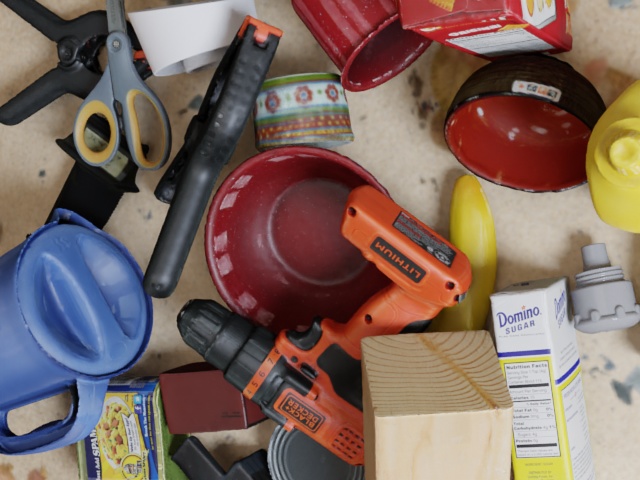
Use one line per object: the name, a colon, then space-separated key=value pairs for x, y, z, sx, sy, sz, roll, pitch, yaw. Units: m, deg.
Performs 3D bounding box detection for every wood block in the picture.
wood block: x=0.079 y=0.174 z=0.740 sx=0.090 sy=0.091 sz=0.206 roll=-3 pitch=119 yaw=-1

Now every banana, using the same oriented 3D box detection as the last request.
banana: x=0.094 y=0.051 z=0.806 sx=0.070 sy=0.037 sz=0.198 roll=29 pitch=105 yaw=18

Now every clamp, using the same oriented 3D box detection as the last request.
clamp: x=-0.217 y=-0.150 z=0.930 sx=0.172 sy=0.039 sz=0.120 roll=13 pitch=102 yaw=23
clamp: x=-0.085 y=-0.066 z=0.802 sx=0.036 sy=0.164 sz=0.210 roll=21 pitch=122 yaw=-17

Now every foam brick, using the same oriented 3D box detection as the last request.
foam brick: x=-0.085 y=0.129 z=0.885 sx=0.078 sy=0.051 sz=0.053 roll=-7 pitch=92 yaw=25

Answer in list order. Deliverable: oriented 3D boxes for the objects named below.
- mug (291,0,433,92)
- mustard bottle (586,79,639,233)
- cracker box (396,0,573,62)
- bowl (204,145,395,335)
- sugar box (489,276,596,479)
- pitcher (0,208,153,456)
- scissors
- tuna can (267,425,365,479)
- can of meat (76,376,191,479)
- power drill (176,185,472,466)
mug: x=0.041 y=-0.178 z=0.789 sx=0.117 sy=0.093 sz=0.081 roll=-37 pitch=73 yaw=5
mustard bottle: x=0.204 y=-0.053 z=0.663 sx=0.058 sy=0.191 sz=0.096 roll=21 pitch=102 yaw=21
cracker box: x=0.103 y=-0.207 z=0.685 sx=0.072 sy=0.213 sz=0.164 roll=-6 pitch=91 yaw=23
bowl: x=-0.005 y=0.001 z=0.826 sx=0.162 sy=0.055 sz=0.162 roll=5 pitch=107 yaw=16
sugar box: x=0.159 y=0.117 z=0.751 sx=0.048 sy=0.093 sz=0.176 roll=-10 pitch=89 yaw=23
pitcher: x=-0.265 y=0.094 z=0.904 sx=0.243 sy=0.149 sz=0.145 roll=-25 pitch=113 yaw=36
scissors: x=-0.182 y=-0.149 z=0.889 sx=0.096 sy=0.016 sz=0.202 roll=-19 pitch=92 yaw=18
tuna can: x=0.003 y=0.175 z=0.858 sx=0.086 sy=0.033 sz=0.086 roll=2 pitch=94 yaw=24
can of meat: x=-0.160 y=0.166 z=0.919 sx=0.084 sy=0.057 sz=0.102 roll=-4 pitch=92 yaw=23
power drill: x=0.006 y=0.054 z=0.778 sx=0.184 sy=0.057 sz=0.188 roll=35 pitch=116 yaw=0
